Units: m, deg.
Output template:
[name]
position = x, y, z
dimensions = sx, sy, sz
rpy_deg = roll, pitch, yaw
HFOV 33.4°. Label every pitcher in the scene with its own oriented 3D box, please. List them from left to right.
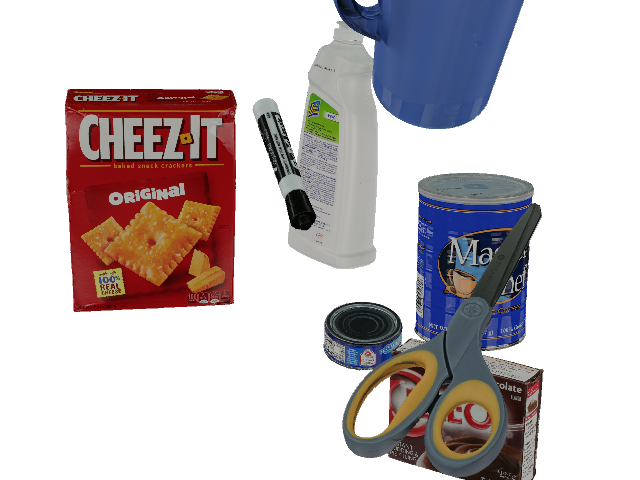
[pitcher]
position = 0.097, -0.207, 0.873
dimensions = 0.149, 0.144, 0.243
rpy_deg = 28, -34, 16

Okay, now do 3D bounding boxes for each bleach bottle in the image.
[bleach bottle]
position = 0.023, -0.103, 1.134
dimensions = 0.067, 0.251, 0.103
rpy_deg = -11, 25, -43

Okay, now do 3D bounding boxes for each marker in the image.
[marker]
position = -0.026, -0.055, 0.767
dimensions = 0.020, 0.121, 0.020
rpy_deg = -12, -37, -10

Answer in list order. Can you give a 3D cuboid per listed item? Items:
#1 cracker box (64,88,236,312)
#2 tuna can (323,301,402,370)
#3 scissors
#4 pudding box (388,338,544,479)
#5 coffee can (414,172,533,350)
[cracker box]
position = -0.167, -0.039, 1.060
dimensions = 0.164, 0.214, 0.072
rpy_deg = -1, 21, -10
[tuna can]
position = 0.046, 0.102, 1.158
dimensions = 0.086, 0.034, 0.086
rpy_deg = 0, 30, 0
[scissors]
position = 0.096, 0.056, 0.599
dimensions = 0.201, 0.016, 0.096
rpy_deg = -41, 49, -23
[pudding box]
position = 0.107, 0.130, 0.799
dimensions = 0.114, 0.090, 0.039
rpy_deg = 10, 20, 29
[coffee can]
position = 0.138, 0.017, 0.970
dimensions = 0.103, 0.140, 0.103
rpy_deg = 0, 15, 0
